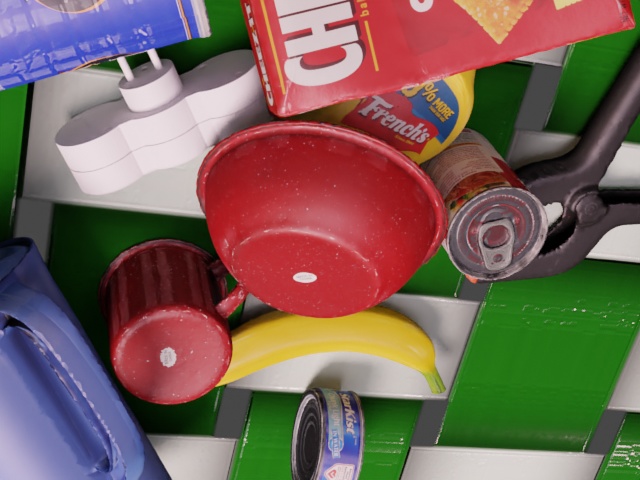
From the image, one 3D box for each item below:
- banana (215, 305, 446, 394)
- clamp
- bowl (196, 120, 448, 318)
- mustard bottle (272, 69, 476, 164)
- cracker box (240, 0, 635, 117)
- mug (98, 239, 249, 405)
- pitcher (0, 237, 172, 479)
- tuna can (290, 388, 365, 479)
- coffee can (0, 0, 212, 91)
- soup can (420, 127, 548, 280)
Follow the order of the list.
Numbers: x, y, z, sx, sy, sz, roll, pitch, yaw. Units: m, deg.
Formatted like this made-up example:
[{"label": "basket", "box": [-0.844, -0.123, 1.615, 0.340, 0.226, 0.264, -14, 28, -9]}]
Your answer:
[{"label": "banana", "box": [0.003, 0.079, 0.790, 0.197, 0.037, 0.069, 3, 89, -10]}, {"label": "clamp", "box": [0.190, -0.041, 0.774, 0.210, 0.036, 0.164, -26, 121, 3]}, {"label": "bowl", "box": [-0.004, 0.001, 0.659, 0.162, 0.055, 0.162, 9, 144, 6]}, {"label": "mustard bottle", "box": [0.042, -0.086, 0.701, 0.192, 0.058, 0.096, -43, 117, 12]}, {"label": "cracker box", "box": [0.056, -0.174, 0.615, 0.213, 0.072, 0.164, -15, 98, -5]}, {"label": "mug", "box": [-0.095, 0.052, 0.734, 0.117, 0.081, 0.093, -32, 121, 6]}, {"label": "pitcher", "box": [-0.177, 0.128, 0.691, 0.145, 0.149, 0.243, -29, 109, 1]}, {"label": "tuna can", "box": [0.005, 0.156, 0.815, 0.033, 0.086, 0.086, 8, 117, -16]}, {"label": "coffee can", "box": [-0.141, -0.147, 0.597, 0.140, 0.103, 0.103, -16, 122, -4]}, {"label": "soup can", "box": [0.103, -0.027, 0.722, 0.068, 0.102, 0.068, -6, 120, -10]}]
